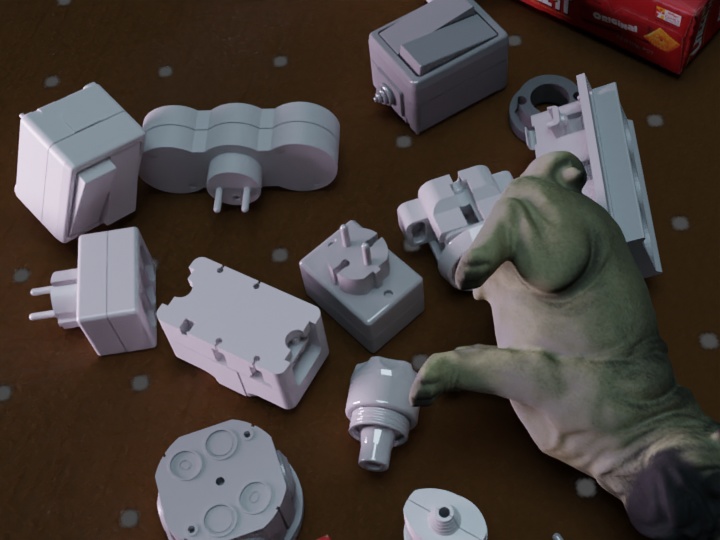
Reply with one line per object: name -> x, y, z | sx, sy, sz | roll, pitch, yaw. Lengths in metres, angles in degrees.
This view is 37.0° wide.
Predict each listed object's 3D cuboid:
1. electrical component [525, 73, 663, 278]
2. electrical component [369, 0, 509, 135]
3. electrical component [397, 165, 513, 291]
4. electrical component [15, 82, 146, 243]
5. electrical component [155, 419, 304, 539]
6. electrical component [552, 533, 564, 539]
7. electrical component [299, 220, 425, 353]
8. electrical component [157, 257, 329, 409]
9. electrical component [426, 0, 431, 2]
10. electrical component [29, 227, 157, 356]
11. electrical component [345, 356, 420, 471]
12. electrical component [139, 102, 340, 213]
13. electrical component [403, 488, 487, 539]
electrical component -> 0.147, -0.051, 0.686 | 0.063, 0.078, 0.121 | -16, 54, 22
electrical component -> 0.050, -0.148, 0.761 | 0.096, 0.061, 0.061 | -29, 59, -13
electrical component -> 0.070, -0.024, 0.683 | 0.078, 0.058, 0.057 | -18, 55, -6
electrical component -> -0.185, -0.064, 0.716 | 0.061, 0.096, 0.062 | 44, 52, 15
electrical component -> -0.074, 0.127, 0.602 | 0.080, 0.051, 0.080 | -3, 57, 4
electrical component -> 0.115, 0.173, 0.558 | 0.083, 0.047, 0.075 | -28, 57, -11
electrical component -> 0.000, 0.000, 0.662 | 0.047, 0.076, 0.066 | -40, 62, -18
electrical component -> -0.069, 0.040, 0.655 | 0.089, 0.055, 0.050 | 23, 62, 19
electrical component -> 0.071, -0.228, 0.808 | 0.044, 0.065, 0.044 | 7, 48, -8
electrical component -> -0.173, 0.017, 0.687 | 0.077, 0.047, 0.065 | -9, 57, 1
electrical component -> 0.012, 0.085, 0.626 | 0.043, 0.043, 0.062 | 5, 59, 9
electrical component -> -0.084, -0.069, 0.729 | 0.138, 0.052, 0.073 | -1, 57, 5
electrical component -> 0.045, 0.141, 0.564 | 0.043, 0.081, 0.043 | -3, 57, 4
